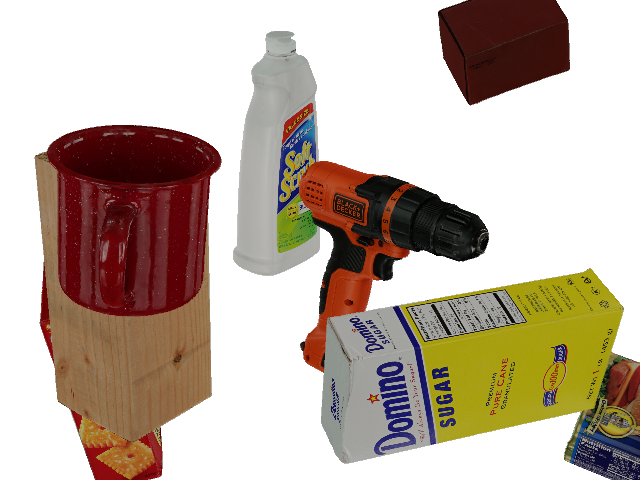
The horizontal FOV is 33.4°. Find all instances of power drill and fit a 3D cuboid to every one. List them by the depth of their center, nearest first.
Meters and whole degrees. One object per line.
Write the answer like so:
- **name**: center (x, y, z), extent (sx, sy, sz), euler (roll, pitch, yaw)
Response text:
- **power drill**: center (0.054, 0.037, 0.911), extent (0.185, 0.188, 0.057), euler (23, 26, 38)

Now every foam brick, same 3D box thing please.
- **foam brick**: center (0.129, -0.141, 0.752), extent (0.078, 0.051, 0.053), euler (-19, -36, -1)

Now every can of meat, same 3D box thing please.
- **can of meat**: center (0.237, 0.137, 0.793), extent (0.084, 0.057, 0.102), euler (20, 41, 20)

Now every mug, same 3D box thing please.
- **mug**: center (-0.103, -0.006, 0.581), extent (0.093, 0.081, 0.117), euler (4, 25, -5)

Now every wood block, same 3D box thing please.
- **wood block**: center (-0.143, 0.031, 0.799), extent (0.090, 0.206, 0.090), euler (20, 31, 34)

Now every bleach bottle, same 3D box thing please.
- **bleach bottle**: center (-0.047, -0.095, 1.137), extent (0.068, 0.251, 0.102), euler (20, 32, 37)

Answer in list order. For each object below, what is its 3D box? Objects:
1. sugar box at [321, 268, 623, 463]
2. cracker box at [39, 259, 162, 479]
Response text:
- **sugar box**: center (0.090, 0.077, 0.653), extent (0.176, 0.093, 0.048), euler (-12, 41, -16)
- **cracker box**: center (-0.209, 0.106, 1.032), extent (0.072, 0.214, 0.164), euler (-11, 35, -5)
